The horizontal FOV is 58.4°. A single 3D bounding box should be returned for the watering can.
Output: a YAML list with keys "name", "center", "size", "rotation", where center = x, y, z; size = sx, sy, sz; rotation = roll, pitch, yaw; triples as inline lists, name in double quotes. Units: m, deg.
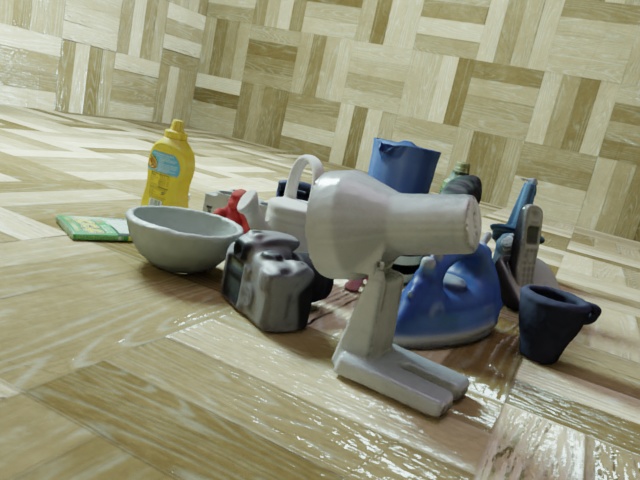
- name: "watering can"
  center: [-0.040, -0.037, 0.889]
  size: [0.100, 0.194, 0.173]
  rotation: [22, 16, 37]

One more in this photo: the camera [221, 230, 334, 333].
- name: "camera"
  center: [-0.041, 0.045, 0.742]
  size: [0.137, 0.101, 0.142]
  rotation: [4, 15, -34]

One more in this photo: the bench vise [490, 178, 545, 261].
- name: "bench vise"
  center: [0.439, -0.024, 1.244]
  size: [0.121, 0.220, 0.207]
  rotation: [13, 12, 5]

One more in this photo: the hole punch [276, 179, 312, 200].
- name: "hole punch"
  center: [-0.061, -0.108, 1.428]
  size: [0.108, 0.091, 0.101]
  rotation: [11, 12, -5]

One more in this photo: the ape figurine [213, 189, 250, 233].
- name: "ape figurine"
  center: [-0.158, -0.052, 1.080]
  size: [0.077, 0.092, 0.076]
  rotation: [19, 14, 27]

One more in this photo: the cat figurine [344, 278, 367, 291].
- name: "cat figurine"
  center: [0.082, 0.018, 0.943]
  size: [0.067, 0.118, 0.128]
  rotation: [11, 12, -4]

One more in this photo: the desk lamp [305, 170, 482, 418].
- name: "desk lamp"
  center: [0.077, 0.041, 0.610]
  size: [0.202, 0.213, 0.118]
  rotation: [19, 14, 27]

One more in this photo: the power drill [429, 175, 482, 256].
- name: "power drill"
  center: [0.228, -0.012, 1.009]
  size: [0.075, 0.208, 0.230]
  rotation: [17, 13, 20]

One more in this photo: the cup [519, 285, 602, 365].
- name: "cup"
  center: [0.319, 0.120, 0.778]
  size: [0.118, 0.095, 0.091]
  rotation: [9, 13, -14]

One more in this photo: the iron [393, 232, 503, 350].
- name: "iron"
  center: [0.175, 0.060, 0.791]
  size: [0.118, 0.141, 0.259]
  rotation: [21, 15, 34]

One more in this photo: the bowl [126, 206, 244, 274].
- name: "bowl"
  center: [-0.198, 0.005, 0.827]
  size: [0.167, 0.075, 0.167]
  rotation: [12, 12, -2]

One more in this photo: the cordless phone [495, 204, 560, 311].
- name: "cordless phone"
  center: [0.385, 0.031, 1.026]
  size: [0.148, 0.185, 0.093]
  rotation: [2, 16, -39]
